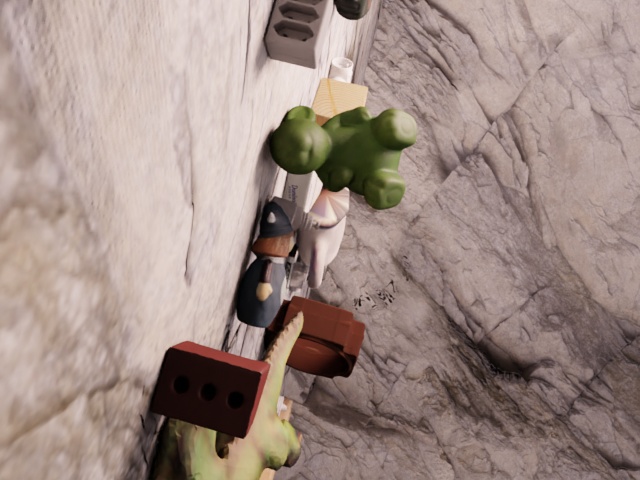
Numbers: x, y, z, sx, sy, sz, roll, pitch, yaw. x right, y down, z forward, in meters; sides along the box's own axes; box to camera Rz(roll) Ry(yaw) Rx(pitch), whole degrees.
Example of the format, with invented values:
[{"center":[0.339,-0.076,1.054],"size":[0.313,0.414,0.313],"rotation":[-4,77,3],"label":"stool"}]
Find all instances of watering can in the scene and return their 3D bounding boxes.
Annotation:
[{"center":[0.004,-0.059,1.169],"size":[0.219,0.104,0.356],"rotation":[101,-4,-46],"label":"watering can"}]

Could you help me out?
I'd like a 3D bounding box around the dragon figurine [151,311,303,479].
[{"center":[-0.095,0.210,0.541],"size":[0.237,0.122,0.420],"rotation":[86,17,-55],"label":"dragon figurine"}]
